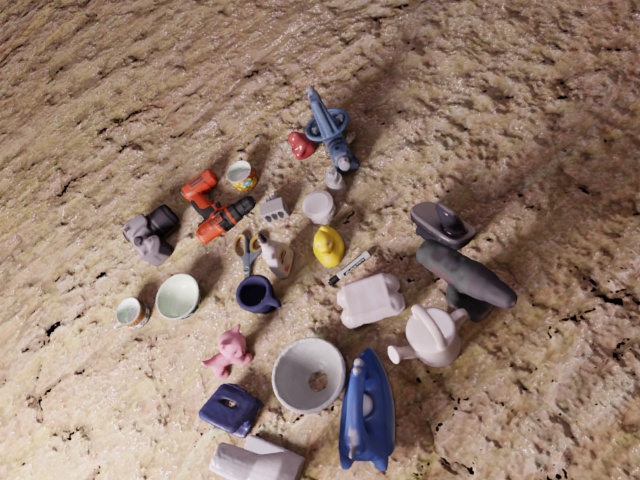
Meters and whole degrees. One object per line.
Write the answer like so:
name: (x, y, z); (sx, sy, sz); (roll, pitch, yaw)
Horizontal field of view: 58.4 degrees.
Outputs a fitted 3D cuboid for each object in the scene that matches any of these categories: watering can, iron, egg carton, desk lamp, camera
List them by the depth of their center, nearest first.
desk lamp: (-0.114, 0.461, 1.133); (0.202, 0.214, 0.118); (14, 71, 24)
watering can: (0.220, 0.193, 1.158); (0.100, 0.194, 0.173); (32, 79, 29)
iron: (0.084, 0.331, 1.169); (0.118, 0.142, 0.258); (-6, 64, 17)
egg carton: (0.114, 0.137, 1.294); (0.150, 0.069, 0.107); (-19, 61, 10)
camera: (-0.450, -0.027, 1.551); (0.137, 0.101, 0.142); (-41, 59, -3)

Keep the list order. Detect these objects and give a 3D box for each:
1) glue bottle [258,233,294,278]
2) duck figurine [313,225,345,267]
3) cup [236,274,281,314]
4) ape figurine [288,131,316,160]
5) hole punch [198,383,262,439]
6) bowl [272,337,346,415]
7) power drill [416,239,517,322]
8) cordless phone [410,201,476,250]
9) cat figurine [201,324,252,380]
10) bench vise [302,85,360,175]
glue bottle: (-0.112, 0.027, 1.365); (0.037, 0.173, 0.078); (1, 66, 20)
duck figurine: (0.013, 0.005, 1.383); (0.077, 0.086, 0.104); (-15, 61, 12)
cup: (-0.130, 0.143, 1.361); (0.117, 0.095, 0.092); (19, 73, 26)
ape figurine: (-0.057, -0.260, 1.532); (0.076, 0.092, 0.078); (-3, 65, 18)
hole punch: (-0.201, 0.375, 1.276); (0.108, 0.091, 0.101); (17, 72, 25)
bowl: (-0.016, 0.303, 1.256); (0.167, 0.075, 0.167); (-8, 63, 16)
power drill: (0.303, 0.092, 1.169); (0.228, 0.209, 0.076); (36, 81, 30)
cordless phone: (0.264, -0.055, 1.268); (0.147, 0.185, 0.094); (36, 81, 30)
cat figurine: (-0.216, 0.256, 1.323); (0.128, 0.118, 0.067); (-36, 59, 0)
bench vise: (0.034, -0.280, 1.436); (0.121, 0.220, 0.207); (-40, 59, -2)
